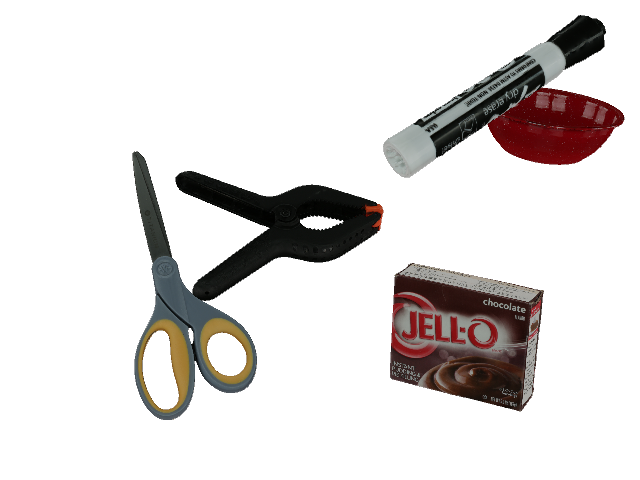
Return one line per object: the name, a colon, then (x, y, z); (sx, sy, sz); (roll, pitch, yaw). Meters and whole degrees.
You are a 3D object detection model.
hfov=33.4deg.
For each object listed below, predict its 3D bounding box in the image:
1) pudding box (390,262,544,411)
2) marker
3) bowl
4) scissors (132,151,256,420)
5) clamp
pudding box: (0.111, 0.073, 0.825); (0.114, 0.090, 0.039); (10, 22, 24)
marker: (0.080, -0.066, 0.475); (0.121, 0.020, 0.020); (-34, 11, -16)
bowl: (0.251, -0.125, 1.189); (0.162, 0.055, 0.162); (5, 24, -2)
scissors: (-0.094, 0.030, 0.778); (0.096, 0.202, 0.016); (1, -18, -5)
clamp: (-0.040, -0.007, 1.062); (0.210, 0.164, 0.036); (0, -42, -6)
